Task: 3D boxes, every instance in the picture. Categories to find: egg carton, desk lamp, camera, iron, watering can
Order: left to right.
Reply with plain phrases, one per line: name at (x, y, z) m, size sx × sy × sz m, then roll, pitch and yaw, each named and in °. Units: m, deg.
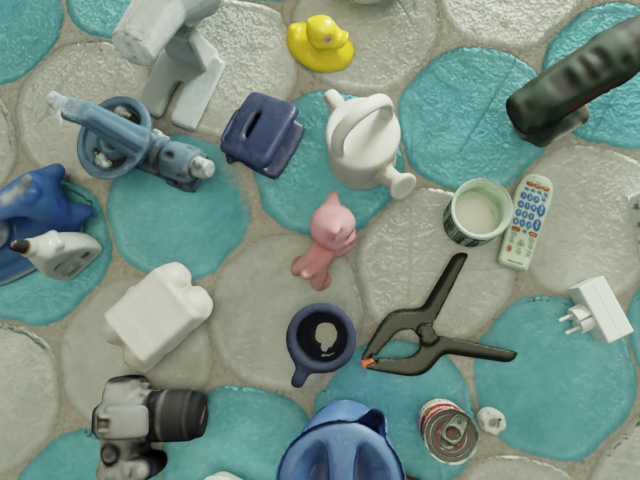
iron at (-0.462, -0.006, 0.803) m, size 0.258 × 0.141 × 0.118 m, roll -37°, pitch 82°, yaw -2°
camera at (-0.227, 0.257, 0.774) m, size 0.136 × 0.101 × 0.143 m, roll -2°, pitch 82°, yaw 3°
egg carton at (-0.230, 0.107, 0.810) m, size 0.150 × 0.069 × 0.107 m, roll -43°, pitch 82°, yaw -3°
desk lamp at (-0.199, -0.286, 0.789) m, size 0.118 × 0.213 × 0.203 m, roll 21°, pitch 84°, yaw 6°
watering can at (0.063, -0.132, 0.762) m, size 0.172 × 0.194 × 0.101 m, roll 32°, pitch 85°, yaw 7°

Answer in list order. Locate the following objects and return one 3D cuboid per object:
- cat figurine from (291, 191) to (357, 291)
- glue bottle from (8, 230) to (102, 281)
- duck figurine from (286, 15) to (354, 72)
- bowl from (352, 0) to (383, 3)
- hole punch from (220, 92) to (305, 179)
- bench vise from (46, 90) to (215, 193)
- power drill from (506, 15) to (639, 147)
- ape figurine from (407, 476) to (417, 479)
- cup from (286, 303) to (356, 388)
cat figurine at (0.007, 0.003, 0.786) m, size 0.067 × 0.118 × 0.128 m, roll 30°, pitch 85°, yaw 7°
glue bottle at (-0.366, 0.016, 0.778) m, size 0.078 × 0.173 × 0.037 m, roll -41°, pitch 82°, yaw -2°
duck figurine at (-0.002, -0.300, 0.843) m, size 0.104 × 0.086 × 0.077 m, roll 20°, pitch 84°, yaw 6°
bowl at (0.073, -0.424, 0.861) m, size 0.167 × 0.075 × 0.167 m, roll 0°, pitch 82°, yaw 3°
hole punch at (-0.088, -0.154, 0.826) m, size 0.101 × 0.091 × 0.109 m, roll 27°, pitch 85°, yaw 7°
bench vise at (-0.248, -0.143, 0.769) m, size 0.207 × 0.220 × 0.121 m, roll 1°, pitch 82°, yaw 4°
power drill at (0.340, -0.202, 0.748) m, size 0.229 × 0.208 × 0.075 m, roll -32°, pitch 81°, yaw -1°
ape figurine at (0.114, 0.351, 0.746) m, size 0.076 × 0.092 × 0.078 m, roll -8°, pitch 82°, yaw 2°
cup at (-0.002, 0.144, 0.779) m, size 0.091 × 0.095 × 0.118 m, roll 27°, pitch 85°, yaw 7°
